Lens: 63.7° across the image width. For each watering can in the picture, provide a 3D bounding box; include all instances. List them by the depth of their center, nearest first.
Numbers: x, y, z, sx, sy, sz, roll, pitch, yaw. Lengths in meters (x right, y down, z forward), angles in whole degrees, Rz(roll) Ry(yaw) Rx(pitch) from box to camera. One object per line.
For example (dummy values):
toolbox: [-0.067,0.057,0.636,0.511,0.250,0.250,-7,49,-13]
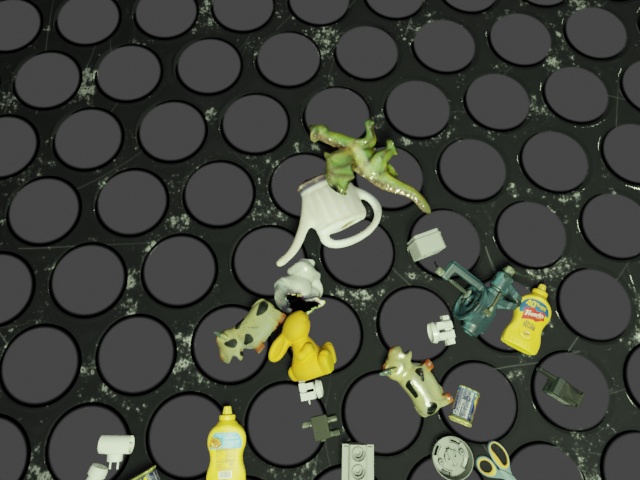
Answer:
watering can: [0.004,-0.073,1.445,0.350,0.227,0.102,-21,-15,-17]

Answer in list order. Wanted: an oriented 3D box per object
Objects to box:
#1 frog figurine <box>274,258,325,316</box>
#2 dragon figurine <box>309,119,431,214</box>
frog figurine: [-0.059,0.125,1.409,0.137,0.120,0.163,2,39,-12]
dragon figurine: [0.115,-0.193,1.445,0.245,0.414,0.119,-29,-17,-29]
